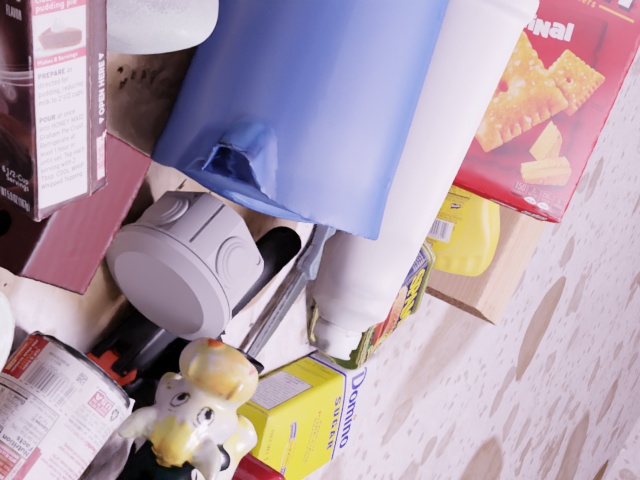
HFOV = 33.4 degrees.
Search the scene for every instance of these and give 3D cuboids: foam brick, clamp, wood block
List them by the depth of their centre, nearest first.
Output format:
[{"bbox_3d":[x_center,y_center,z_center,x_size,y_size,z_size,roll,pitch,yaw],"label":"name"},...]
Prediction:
[{"bbox_3d":[-0.127,-0.021,0.506,0.078,0.053,0.051,-64,153,-3],"label":"foam brick"},{"bbox_3d":[-0.074,0.050,0.680,0.171,0.039,0.120,-11,122,-58],"label":"clamp"},{"bbox_3d":[0.159,-0.038,0.974,0.206,0.091,0.090,-63,155,-4],"label":"wood block"}]

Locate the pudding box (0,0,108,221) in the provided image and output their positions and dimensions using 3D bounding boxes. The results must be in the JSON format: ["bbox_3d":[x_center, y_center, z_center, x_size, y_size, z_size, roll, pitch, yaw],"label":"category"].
[{"bbox_3d":[-0.127,-0.071,0.394,0.039,0.114,0.090,-32,138,-45],"label":"pudding box"}]

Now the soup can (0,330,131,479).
[{"bbox_3d":[-0.154,0.105,0.548,0.102,0.069,0.068,-54,152,-23],"label":"soup can"}]

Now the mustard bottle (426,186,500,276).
[{"bbox_3d":[0.111,-0.072,0.850,0.058,0.096,0.192,-36,142,-58],"label":"mustard bottle"}]

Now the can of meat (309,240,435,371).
[{"bbox_3d":[0.039,0.046,0.852,0.083,0.057,0.102,-43,159,-33],"label":"can of meat"}]

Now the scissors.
[{"bbox_3d":[-0.005,0.001,0.790,0.201,0.016,0.096,-48,147,-31],"label":"scissors"}]

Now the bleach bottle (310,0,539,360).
[{"bbox_3d":[0.053,-0.043,0.672,0.102,0.068,0.251,-133,-116,-80],"label":"bleach bottle"}]

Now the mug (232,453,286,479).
[{"bbox_3d":[-0.082,0.182,0.731,0.117,0.082,0.093,-12,122,-58],"label":"mug"}]

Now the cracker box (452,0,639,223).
[{"bbox_3d":[0.134,-0.138,0.758,0.072,0.164,0.214,-130,-118,-76],"label":"cracker box"}]

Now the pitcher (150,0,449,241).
[{"bbox_3d":[0.010,-0.129,0.594,0.144,0.149,0.243,19,93,-31],"label":"pitcher"}]

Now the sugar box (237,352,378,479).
[{"bbox_3d":[-0.018,0.147,0.860,0.175,0.048,0.093,-16,126,-55],"label":"sugar box"}]
